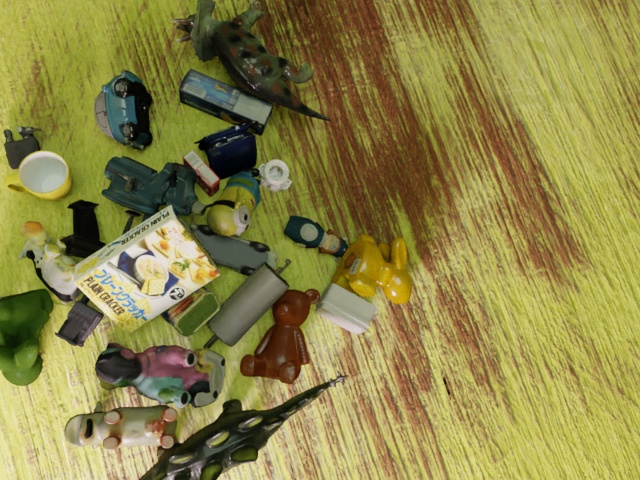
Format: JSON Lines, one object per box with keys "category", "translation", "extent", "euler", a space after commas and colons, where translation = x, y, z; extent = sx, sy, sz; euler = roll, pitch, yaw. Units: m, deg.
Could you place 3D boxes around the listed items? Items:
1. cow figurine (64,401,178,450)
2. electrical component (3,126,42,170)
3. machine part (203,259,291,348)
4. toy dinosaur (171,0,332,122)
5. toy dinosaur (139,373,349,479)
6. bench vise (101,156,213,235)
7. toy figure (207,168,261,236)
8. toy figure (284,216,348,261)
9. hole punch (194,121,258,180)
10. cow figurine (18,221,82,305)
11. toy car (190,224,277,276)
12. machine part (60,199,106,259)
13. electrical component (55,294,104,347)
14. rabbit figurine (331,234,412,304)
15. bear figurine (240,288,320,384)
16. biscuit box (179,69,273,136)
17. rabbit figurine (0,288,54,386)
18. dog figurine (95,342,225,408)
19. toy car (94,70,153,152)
{"category": "cow figurine", "translation": [-0.362, 0.339, 0.982], "extent": [0.195, 0.127, 0.085], "euler": [1, 77, -15]}
{"category": "electrical component", "translation": [-0.598, -0.184, 1.091], "extent": [0.078, 0.045, 0.102], "euler": [-9, 79, -16]}
{"category": "machine part", "translation": [-0.145, 0.129, 1.084], "extent": [0.079, 0.079, 0.243], "euler": [43, 87, -1]}
{"category": "toy dinosaur", "translation": [-0.153, -0.388, 1.174], "extent": [0.405, 0.131, 0.192], "euler": [47, 55, 8]}
{"category": "toy dinosaur", "translation": [-0.162, 0.366, 0.984], "extent": [0.471, 0.198, 0.105], "euler": [-30, 89, -16]}
{"category": "bench vise", "translation": [-0.348, -0.053, 1.079], "extent": [0.224, 0.129, 0.240], "euler": [24, 95, -5]}
{"category": "toy figure", "translation": [-0.175, -0.079, 1.123], "extent": [0.089, 0.082, 0.180], "euler": [-11, 41, 20]}
{"category": "toy figure", "translation": [-0.003, -0.002, 1.181], "extent": [0.154, 0.058, 0.064], "euler": [24, 112, -8]}
{"category": "hole punch", "translation": [-0.194, -0.190, 1.153], "extent": [0.142, 0.116, 0.092], "euler": [-20, 91, -16]}
{"category": "cow figurine", "translation": [-0.522, 0.043, 1.042], "extent": [0.167, 0.068, 0.098], "euler": [44, 111, 1]}
{"category": "toy car", "translation": [-0.190, 0.025, 1.131], "extent": [0.202, 0.056, 0.073], "euler": [18, 81, -7]}
{"category": "machine part", "translation": [-0.467, -0.020, 1.061], "extent": [0.084, 0.039, 0.139], "euler": [21, 43, -45]}
{"category": "electrical component", "translation": [-0.451, 0.144, 1.035], "extent": [0.048, 0.075, 0.119], "euler": [32, 70, -3]}
{"category": "rabbit figurine", "translation": [0.132, 0.072, 1.179], "extent": [0.173, 0.122, 0.162], "euler": [31, 62, -19]}
{"category": "bear figurine", "translation": [-0.072, 0.184, 1.084], "extent": [0.120, 0.132, 0.195], "euler": [9, 81, 15]}
{"category": "biscuit box", "translation": [-0.210, -0.305, 1.199], "extent": [0.203, 0.063, 0.059], "euler": [22, 74, -7]}
{"category": "rabbit figurine", "translation": [-0.542, 0.184, 0.978], "extent": [0.121, 0.159, 0.170], "euler": [-12, 96, -25]}
{"category": "dog figurine", "translation": [-0.316, 0.251, 1.031], "extent": [0.219, 0.191, 0.108], "euler": [2, 78, 23]}
{"category": "toy car", "translation": [-0.418, -0.266, 1.131], "extent": [0.103, 0.109, 0.161], "euler": [-4, 89, 9]}
